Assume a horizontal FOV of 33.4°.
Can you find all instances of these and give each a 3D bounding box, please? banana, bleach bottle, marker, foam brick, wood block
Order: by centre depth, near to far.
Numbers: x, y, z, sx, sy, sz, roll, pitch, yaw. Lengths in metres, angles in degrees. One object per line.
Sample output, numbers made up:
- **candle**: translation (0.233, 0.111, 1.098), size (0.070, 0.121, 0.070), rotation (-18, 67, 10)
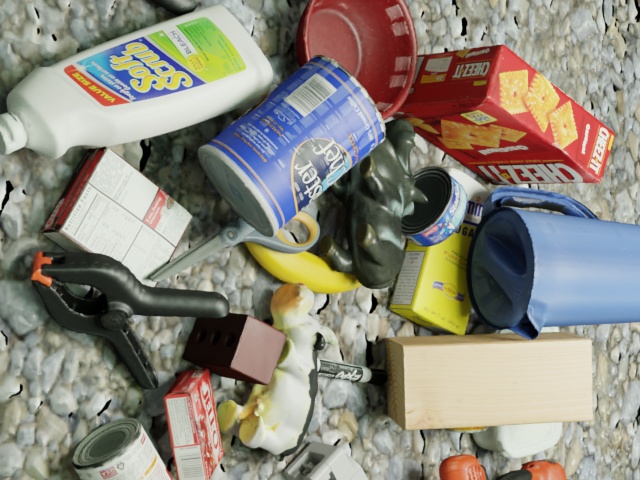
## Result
- **bleach bottle**: translation (-0.165, -0.125, 0.923), size (0.250, 0.068, 0.102), rotation (-29, 78, -36)
- **foam brick**: translation (-0.081, 0.101, 1.002), size (0.051, 0.078, 0.053), rotation (33, 69, -38)
- **banana**: translation (-0.016, 0.016, 1.084), size (0.197, 0.037, 0.069), rotation (33, 70, -36)
- **marker**: translation (0.027, 0.140, 1.135), size (0.120, 0.020, 0.020), rotation (16, 80, -40)
- **wood block**: translation (0.182, 0.151, 1.161), size (0.206, 0.090, 0.091), rotation (-2, 91, -9)

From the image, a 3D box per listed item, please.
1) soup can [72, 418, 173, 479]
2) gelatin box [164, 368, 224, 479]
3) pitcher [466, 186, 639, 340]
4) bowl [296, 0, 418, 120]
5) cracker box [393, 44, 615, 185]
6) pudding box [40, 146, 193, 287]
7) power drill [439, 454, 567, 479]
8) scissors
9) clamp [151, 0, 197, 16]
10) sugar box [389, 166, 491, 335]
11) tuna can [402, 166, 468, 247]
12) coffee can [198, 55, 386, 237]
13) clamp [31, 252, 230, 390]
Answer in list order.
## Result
- **soup can**: translation (-0.165, 0.216, 0.937), size (0.068, 0.069, 0.102), rotation (-40, 114, -34)
- **gelatin box**: translation (-0.114, 0.170, 0.979), size (0.073, 0.030, 0.089), rotation (-57, 139, -78)
- **pitcher**: translation (0.294, 0.026, 1.195), size (0.242, 0.145, 0.149), rotation (3, 100, -24)
- **bowl**: translation (0.028, -0.199, 1.108), size (0.161, 0.055, 0.162), rotation (0, 91, -41)
- **cracker box**: translation (0.196, -0.131, 1.183), size (0.213, 0.164, 0.072), rotation (29, 74, -37)
- **pudding box**: translation (-0.177, -0.015, 0.944), size (0.113, 0.039, 0.090), rotation (40, 65, -32)
- **power drill**: translation (0.214, 0.325, 1.196), size (0.187, 0.057, 0.184), rotation (2, 74, -45)
- **scissors**: translation (-0.068, 0.006, 1.002), size (0.096, 0.016, 0.201), rotation (44, 50, -7)
- **clamp**: translation (-0.198, -0.261, 0.922), size (0.209, 0.036, 0.164), rotation (-24, 104, -36)
- **sugar box**: translation (0.144, 0.013, 1.218), size (0.093, 0.048, 0.176), rotation (28, 74, -37)
- **tuna can**: translation (0.119, -0.036, 1.169), size (0.033, 0.086, 0.086), rotation (35, 68, -37)
- **coffee can**: translation (-0.025, -0.085, 0.969), size (0.140, 0.103, 0.102), rotation (-41, 117, -14)
- **clamp**: translation (-0.178, 0.067, 0.928), size (0.171, 0.039, 0.120), rotation (24, 112, -22)
